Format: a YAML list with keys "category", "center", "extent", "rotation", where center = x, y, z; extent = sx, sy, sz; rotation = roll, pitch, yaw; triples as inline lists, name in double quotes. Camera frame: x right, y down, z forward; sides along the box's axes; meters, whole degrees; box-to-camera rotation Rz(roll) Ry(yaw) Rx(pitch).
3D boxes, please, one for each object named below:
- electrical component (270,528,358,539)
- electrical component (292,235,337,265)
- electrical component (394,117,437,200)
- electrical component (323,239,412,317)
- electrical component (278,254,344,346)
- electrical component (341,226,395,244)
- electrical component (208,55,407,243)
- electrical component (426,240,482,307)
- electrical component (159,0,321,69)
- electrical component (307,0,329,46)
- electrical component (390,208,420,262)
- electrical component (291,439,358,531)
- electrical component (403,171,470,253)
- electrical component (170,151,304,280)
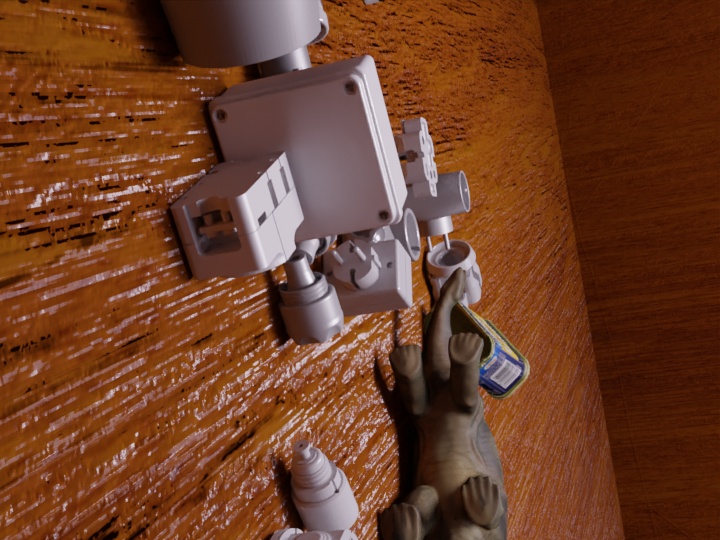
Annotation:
- category: "electrical component"
  center: [-0.029, 0.207, 0.697]
  extent: [0.080, 0.051, 0.080]
  rotation: [-9, 90, -73]
- category: "electrical component"
  center: [-0.038, -0.030, 0.799]
  extent: [0.062, 0.043, 0.043]
  rotation: [-78, 154, -45]
- category: "electrical component"
  center: [0.041, -0.107, 1.065]
  extent: [0.058, 0.057, 0.078]
  rotation: [1, 81, -73]
- category: "electrical component"
  center: [0.000, 0.000, 0.867]
  extent: [0.076, 0.066, 0.047]
  rotation: [51, 34, -59]
- category: "electrical component"
  center: [-0.039, 0.020, 0.773]
  extent: [0.043, 0.043, 0.062]
  rotation: [-62, 138, -63]
- category: "electrical component"
  center: [0.011, -0.020, 0.951]
  extent: [0.062, 0.043, 0.043]
  rotation: [63, 25, -49]
- category: "electrical component"
  center: [-0.033, -0.079, 0.730]
  extent: [0.056, 0.109, 0.108]
  rotation: [-68, 145, -64]
- category: "electrical component"
  center: [0.107, 0.003, 1.224]
  extent: [0.078, 0.058, 0.057]
  rotation: [-77, 156, -50]
- category: "electrical component"
  center: [-0.074, -0.166, 0.666]
  extent: [0.099, 0.099, 0.064]
  rotation: [-71, 153, -57]
- category: "electrical component"
  center: [-0.048, -0.210, 0.865]
  extent: [0.040, 0.040, 0.046]
  rotation: [42, 36, -64]
- category: "electrical component"
  center: [0.027, -0.030, 1.000]
  extent: [0.055, 0.047, 0.055]
  rotation: [-9, 90, -73]
- category: "electrical component"
  center: [-0.029, 0.150, 0.745]
  extent: [0.040, 0.040, 0.078]
  rotation: [-74, 150, -54]
- category: "electrical component"
  center: [0.075, -0.058, 1.117]
  extent: [0.043, 0.077, 0.079]
  rotation: [-39, 119, -71]
- category: "electrical component"
  center: [-0.073, -0.031, 0.674]
  extent: [0.089, 0.050, 0.055]
  rotation: [-61, 139, -63]
